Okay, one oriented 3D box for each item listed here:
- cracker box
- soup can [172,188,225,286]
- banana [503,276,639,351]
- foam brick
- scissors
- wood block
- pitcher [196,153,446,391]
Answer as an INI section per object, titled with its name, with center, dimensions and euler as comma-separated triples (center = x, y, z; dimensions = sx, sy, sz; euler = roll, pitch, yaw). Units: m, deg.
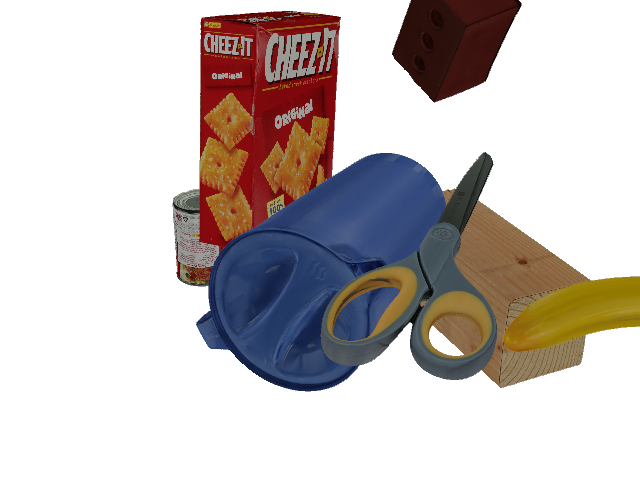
[cracker box]
center = -0.047, -0.112, 1.046
dimensions = 0.072, 0.214, 0.163
euler = 12, 18, 26
[soup can]
center = -0.146, -0.004, 1.309
dimensions = 0.068, 0.102, 0.068
euler = 0, 26, 0
[banana]
center = 0.227, 0.054, 0.775
dimensions = 0.197, 0.037, 0.069
euler = 2, 35, -3
[foam brick]
center = 0.091, -0.143, 0.729
dimensions = 0.051, 0.053, 0.078
euler = -27, -25, -27
[scissors]
center = 0.079, 0.012, 0.580
dimensions = 0.096, 0.016, 0.201
euler = 24, 44, 30
[wood block]
center = 0.148, 0.036, 0.996
dimensions = 0.090, 0.090, 0.206
euler = -12, 30, -24
[pitcher]
center = 0.011, 0.015, 0.888
dimensions = 0.149, 0.145, 0.242
euler = 23, 29, 15
